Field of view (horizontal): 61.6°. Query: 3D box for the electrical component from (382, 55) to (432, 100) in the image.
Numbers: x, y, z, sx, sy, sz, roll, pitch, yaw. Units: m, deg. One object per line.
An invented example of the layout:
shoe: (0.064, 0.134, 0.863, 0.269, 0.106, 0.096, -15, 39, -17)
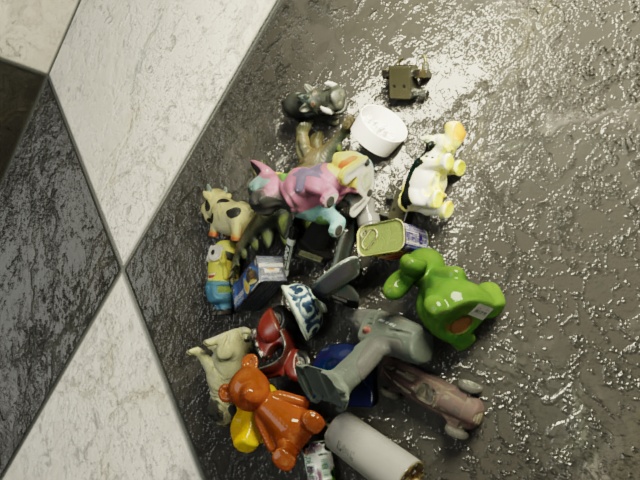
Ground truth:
electrical component: (0.167, -0.308, 1.023, 0.102, 0.045, 0.078, 9, 116, 47)

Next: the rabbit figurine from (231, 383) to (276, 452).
rabbit figurine: (-0.144, 0.376, 1.125, 0.173, 0.122, 0.162, -51, 46, 48)

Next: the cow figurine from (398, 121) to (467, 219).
cow figurine: (0.195, -0.125, 0.933, 0.098, 0.068, 0.167, 9, 79, 44)

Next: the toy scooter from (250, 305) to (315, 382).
toy scooter: (-0.095, 0.229, 1.104, 0.135, 0.075, 0.184, -36, 51, 6)

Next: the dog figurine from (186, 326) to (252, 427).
dog figurine: (-0.195, 0.307, 1.208, 0.172, 0.121, 0.190, -35, 73, 37)

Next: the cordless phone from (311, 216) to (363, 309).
cordless phone: (0.046, 0.029, 1.005, 0.089, 0.146, 0.184, 11, 77, 7)

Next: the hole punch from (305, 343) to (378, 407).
hole punch: (0.039, 0.248, 0.994, 0.142, 0.092, 0.116, -16, 67, 44)

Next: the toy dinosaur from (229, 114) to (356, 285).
toy dinosaur: (-0.073, -0.087, 1.158, 0.471, 0.105, 0.199, -43, 56, 30)

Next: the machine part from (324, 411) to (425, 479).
machine part: (0.090, 0.368, 0.923, 0.244, 0.079, 0.079, 23, 97, 43)

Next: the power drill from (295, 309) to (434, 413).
power drill: (0.062, 0.190, 0.901, 0.232, 0.207, 0.085, 2, 112, 54)

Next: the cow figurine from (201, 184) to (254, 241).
cow figurine: (-0.231, -0.068, 1.318, 0.195, 0.085, 0.127, 12, 96, 47)

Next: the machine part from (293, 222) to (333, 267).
machine part: (-0.002, -0.003, 1.076, 0.039, 0.084, 0.138, -76, 7, -50)

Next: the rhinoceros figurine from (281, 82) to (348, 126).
rhinoceros figurine: (-0.007, -0.291, 1.136, 0.190, 0.112, 0.073, 13, 88, 52)

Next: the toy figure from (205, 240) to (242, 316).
toy figure: (-0.230, 0.090, 1.287, 0.082, 0.089, 0.180, -4, 87, 30)

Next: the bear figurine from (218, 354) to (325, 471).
bear figurine: (-0.096, 0.309, 0.996, 0.196, 0.132, 0.120, 42, 81, 5)

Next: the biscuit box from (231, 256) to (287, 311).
biscuit box: (-0.136, 0.097, 1.159, 0.202, 0.063, 0.059, 133, 131, -55)

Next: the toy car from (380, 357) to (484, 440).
toy car: (0.176, 0.248, 0.888, 0.202, 0.053, 0.089, 21, 98, 43)

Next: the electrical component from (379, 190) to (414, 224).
electrical component: (0.153, -0.057, 0.993, 0.094, 0.021, 0.063, 22, 96, 43)

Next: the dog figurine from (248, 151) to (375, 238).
dog figurine: (-0.029, -0.107, 1.012, 0.219, 0.108, 0.191, 24, 61, 33)

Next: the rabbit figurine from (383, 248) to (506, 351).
rabbit figurine: (0.179, 0.079, 0.869, 0.121, 0.159, 0.170, -63, 32, 27)
